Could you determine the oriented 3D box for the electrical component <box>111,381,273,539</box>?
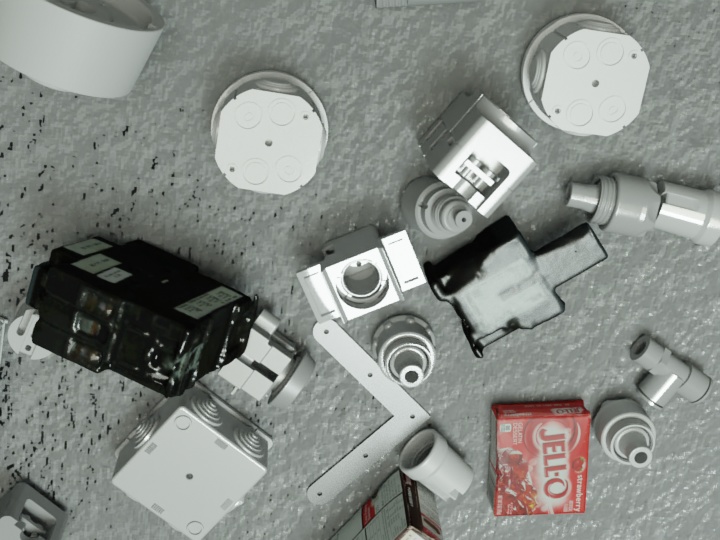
[{"bbox_3d":[-0.126,0.143,0.806,0.100,0.048,0.099,40,103,-16],"label":"electrical component"}]

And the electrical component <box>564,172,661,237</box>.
[{"bbox_3d":[0.177,-0.048,0.761,0.062,0.043,0.043,10,109,-6],"label":"electrical component"}]

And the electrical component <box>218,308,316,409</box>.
[{"bbox_3d":[-0.066,0.069,0.786,0.055,0.048,0.066,36,104,-7],"label":"electrical component"}]

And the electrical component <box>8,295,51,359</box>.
[{"bbox_3d":[-0.227,0.039,0.763,0.040,0.046,0.040,-1,110,-3],"label":"electrical component"}]

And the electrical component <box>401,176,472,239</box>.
[{"bbox_3d":[0.057,-0.041,0.740,0.040,0.078,0.040,-4,103,-16],"label":"electrical component"}]

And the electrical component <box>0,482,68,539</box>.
[{"bbox_3d":[-0.272,0.212,0.818,0.089,0.055,0.050,-44,107,11],"label":"electrical component"}]

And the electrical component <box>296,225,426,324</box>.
[{"bbox_3d":[0.000,0.000,0.755,0.081,0.063,0.042,-21,111,4],"label":"electrical component"}]

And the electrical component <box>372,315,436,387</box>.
[{"bbox_3d":[0.034,0.064,0.781,0.048,0.062,0.048,-1,110,-3],"label":"electrical component"}]

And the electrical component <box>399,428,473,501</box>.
[{"bbox_3d":[0.059,0.151,0.827,0.040,0.040,0.046,-43,112,11],"label":"electrical component"}]

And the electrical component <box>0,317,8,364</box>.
[{"bbox_3d":[-0.293,0.082,0.766,0.061,0.061,0.096,10,108,-7],"label":"electrical component"}]

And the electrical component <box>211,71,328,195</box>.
[{"bbox_3d":[-0.061,-0.091,0.725,0.080,0.051,0.080,-1,110,-3],"label":"electrical component"}]

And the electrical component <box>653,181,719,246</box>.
[{"bbox_3d":[0.233,-0.042,0.769,0.046,0.040,0.040,15,108,-3],"label":"electrical component"}]

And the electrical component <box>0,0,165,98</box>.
[{"bbox_3d":[-0.183,-0.147,0.670,0.108,0.108,0.060,22,113,-11],"label":"electrical component"}]

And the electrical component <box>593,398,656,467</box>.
[{"bbox_3d":[0.204,0.127,0.815,0.043,0.062,0.043,-1,110,-3],"label":"electrical component"}]

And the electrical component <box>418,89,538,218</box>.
[{"bbox_3d":[0.079,-0.082,0.717,0.050,0.089,0.055,38,103,-15],"label":"electrical component"}]

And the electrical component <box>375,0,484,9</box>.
[{"bbox_3d":[0.039,-0.194,0.699,0.081,0.043,0.043,-4,110,-2],"label":"electrical component"}]

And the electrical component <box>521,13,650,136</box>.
[{"bbox_3d":[0.152,-0.130,0.725,0.080,0.051,0.080,-1,110,-3],"label":"electrical component"}]
